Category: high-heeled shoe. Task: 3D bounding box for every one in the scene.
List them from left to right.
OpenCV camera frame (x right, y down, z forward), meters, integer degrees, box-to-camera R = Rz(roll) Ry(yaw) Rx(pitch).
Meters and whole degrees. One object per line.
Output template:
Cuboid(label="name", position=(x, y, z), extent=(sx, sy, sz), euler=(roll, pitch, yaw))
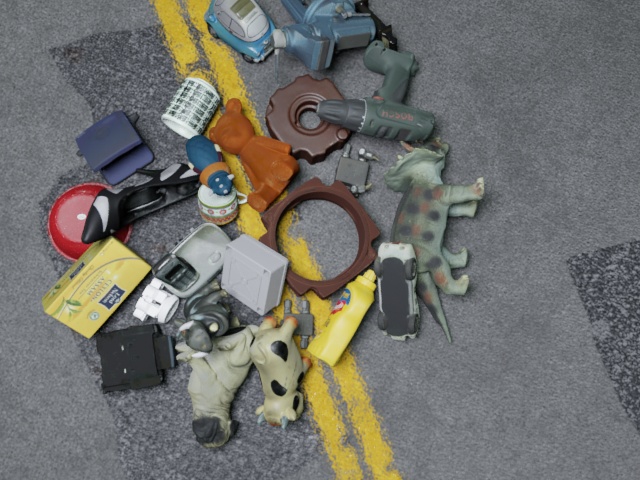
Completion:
Cuboid(label="high-heeled shoe", position=(-0.309, -0.061, 0.971), extent=(0.145, 0.086, 0.249), euler=(13, 45, 5))

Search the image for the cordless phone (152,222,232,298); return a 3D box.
Cuboid(label="cordless phone", position=(-0.232, 0.025, 0.957), extent=(0.146, 0.184, 0.089), euler=(-44, 83, -9))

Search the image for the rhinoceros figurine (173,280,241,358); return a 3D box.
Cuboid(label="rhinoceros figurine", position=(-0.204, 0.136, 0.941), extent=(0.112, 0.190, 0.073), euler=(-21, 107, -10))

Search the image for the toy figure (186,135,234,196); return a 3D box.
Cuboid(label="toy figure", position=(-0.200, -0.134, 1.001), extent=(0.064, 0.057, 0.155), euler=(-49, 59, 25))

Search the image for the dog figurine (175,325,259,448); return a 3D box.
Cuboid(label="dog figurine", position=(-0.166, 0.265, 0.981), extent=(0.172, 0.121, 0.190), euler=(-18, 98, -4))

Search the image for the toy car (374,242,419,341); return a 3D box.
Cuboid(label="toy car", position=(0.145, 0.099, 1.005), extent=(0.074, 0.056, 0.201), euler=(3, 115, 22))

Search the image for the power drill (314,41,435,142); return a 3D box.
Cuboid(label="power drill", position=(0.113, -0.289, 1.044), extent=(0.232, 0.086, 0.207), euler=(15, 54, -9))

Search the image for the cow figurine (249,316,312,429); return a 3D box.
Cuboid(label="cow figurine", position=(-0.072, 0.247, 0.962), extent=(0.086, 0.127, 0.194), euler=(1, 120, 30))

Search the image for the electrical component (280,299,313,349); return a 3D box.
Cuboid(label="electrical component", position=(-0.045, 0.162, 1.033), extent=(0.063, 0.021, 0.094), euler=(2, 83, -4))

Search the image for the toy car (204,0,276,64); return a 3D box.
Cuboid(label="toy car", position=(-0.157, -0.438, 1.071), extent=(0.109, 0.103, 0.162), euler=(-44, 85, -8))

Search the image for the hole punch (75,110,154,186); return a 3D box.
Cuboid(label="hole punch", position=(-0.397, -0.183, 1.024), extent=(0.142, 0.092, 0.116), euler=(-36, 82, -5))

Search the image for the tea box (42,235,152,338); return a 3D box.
Cuboid(label="tea box", position=(-0.404, 0.079, 0.974), extent=(0.169, 0.068, 0.098), euler=(-52, 124, -9))

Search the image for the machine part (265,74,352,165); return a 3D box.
Cuboid(label="machine part", position=(-0.021, -0.242, 1.077), extent=(0.179, 0.056, 0.179), euler=(0, 81, -3))

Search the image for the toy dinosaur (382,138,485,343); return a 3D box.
Cuboid(label="toy dinosaur", position=(0.202, -0.016, 1.037), extent=(0.192, 0.131, 0.404), euler=(10, 87, 12))

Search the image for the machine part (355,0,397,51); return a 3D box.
Cuboid(label="machine part", position=(0.119, -0.439, 1.111), extent=(0.039, 0.084, 0.139), euler=(-36, 75, 9))

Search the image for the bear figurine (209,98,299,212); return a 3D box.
Cuboid(label="bear figurine", position=(-0.135, -0.167, 1.021), extent=(0.196, 0.132, 0.120), euler=(42, 116, -5))

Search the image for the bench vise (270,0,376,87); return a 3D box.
Cuboid(label="bench vise", position=(-0.019, -0.431, 1.061), extent=(0.224, 0.128, 0.241), euler=(-23, 60, -14))

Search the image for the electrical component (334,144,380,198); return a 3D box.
Cuboid(label="electrical component", position=(0.071, -0.138, 1.074), extent=(0.078, 0.045, 0.102), euler=(20, 81, -3))

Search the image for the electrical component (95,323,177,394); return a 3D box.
Cuboid(label="electrical component", position=(-0.334, 0.213, 0.985), extent=(0.134, 0.058, 0.115), euler=(-10, 85, -5))

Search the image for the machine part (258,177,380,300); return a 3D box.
Cuboid(label="machine part", position=(-0.002, -0.003, 1.029), extent=(0.201, 0.087, 0.201), euler=(-37, 87, -7))
